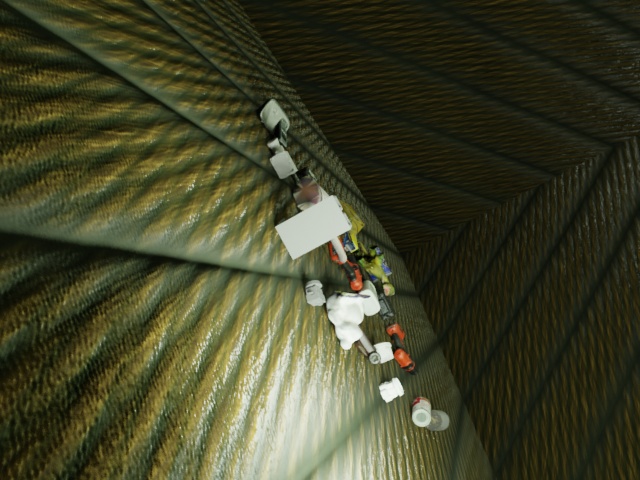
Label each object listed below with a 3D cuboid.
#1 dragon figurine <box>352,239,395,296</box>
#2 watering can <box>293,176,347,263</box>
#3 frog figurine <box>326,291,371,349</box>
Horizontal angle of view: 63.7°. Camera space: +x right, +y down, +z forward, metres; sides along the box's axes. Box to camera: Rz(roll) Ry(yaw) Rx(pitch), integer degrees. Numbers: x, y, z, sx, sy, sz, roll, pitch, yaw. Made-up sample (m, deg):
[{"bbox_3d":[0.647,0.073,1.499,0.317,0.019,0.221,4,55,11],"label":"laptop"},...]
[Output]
[{"bbox_3d":[0.247,0.138,2.355,0.122,0.239,0.416,-27,20,0],"label":"dragon figurine"},{"bbox_3d":[0.006,-0.095,1.879,0.103,0.355,0.221,-29,-32,13],"label":"watering can"},{"bbox_3d":[0.074,0.230,1.489,0.123,0.160,0.136,6,-6,29],"label":"frog figurine"}]
